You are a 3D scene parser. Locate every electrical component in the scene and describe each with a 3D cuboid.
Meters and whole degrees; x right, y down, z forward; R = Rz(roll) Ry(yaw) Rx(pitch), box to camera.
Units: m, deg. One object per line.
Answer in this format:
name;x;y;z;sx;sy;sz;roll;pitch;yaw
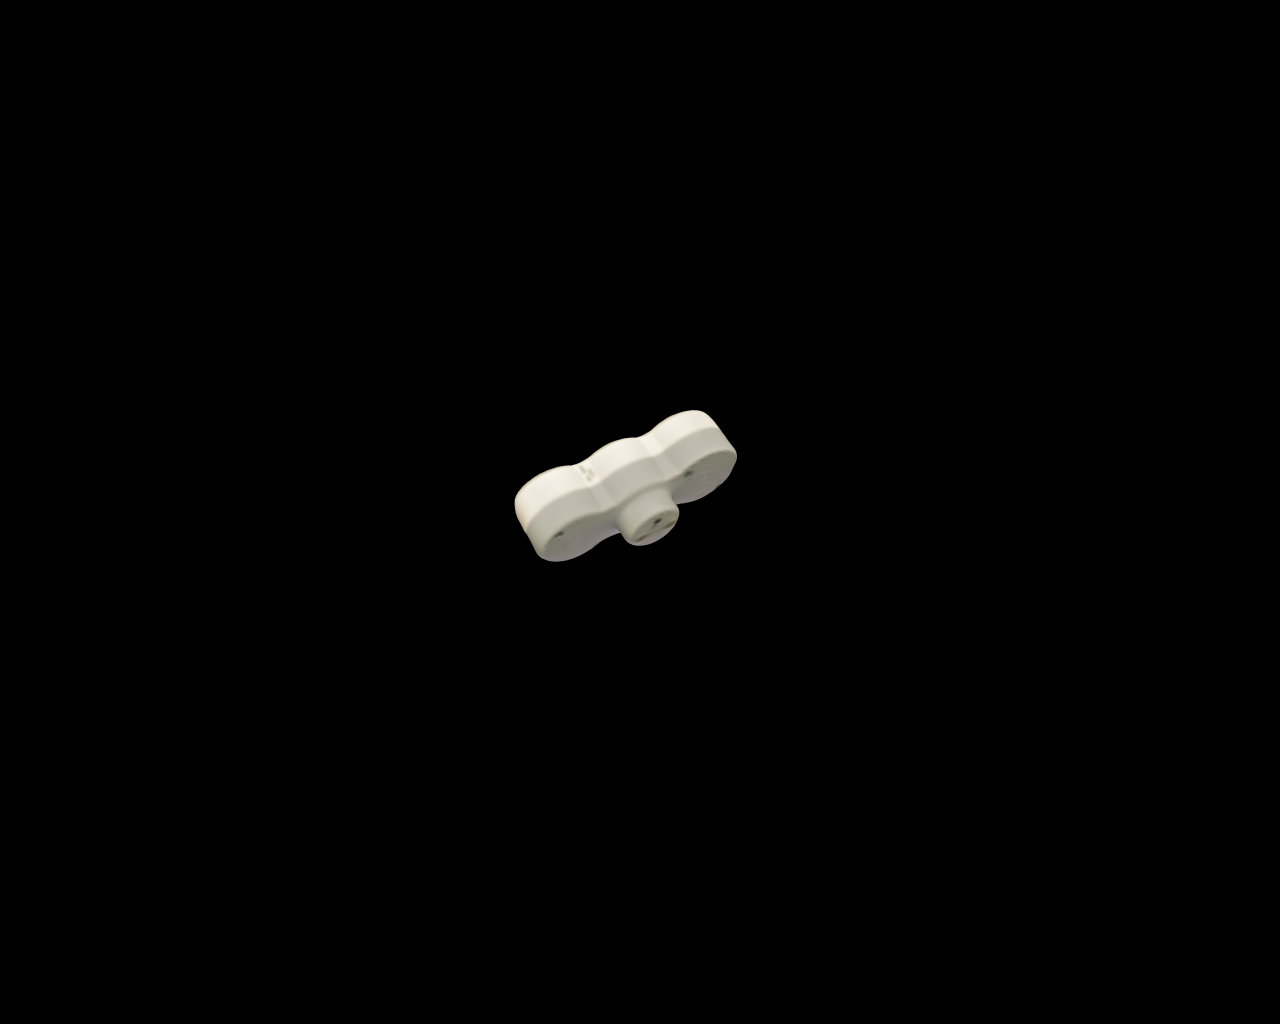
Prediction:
electrical component;0.001;-0.003;0.650;0.138;0.074;0.052;-25;-27;-14
